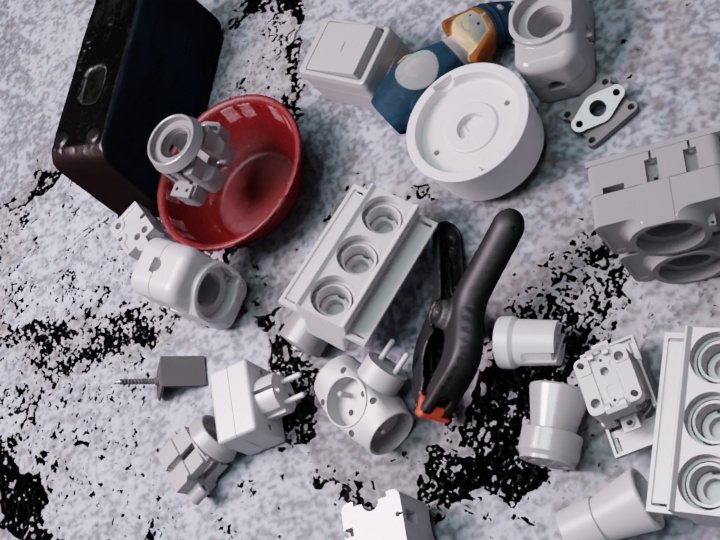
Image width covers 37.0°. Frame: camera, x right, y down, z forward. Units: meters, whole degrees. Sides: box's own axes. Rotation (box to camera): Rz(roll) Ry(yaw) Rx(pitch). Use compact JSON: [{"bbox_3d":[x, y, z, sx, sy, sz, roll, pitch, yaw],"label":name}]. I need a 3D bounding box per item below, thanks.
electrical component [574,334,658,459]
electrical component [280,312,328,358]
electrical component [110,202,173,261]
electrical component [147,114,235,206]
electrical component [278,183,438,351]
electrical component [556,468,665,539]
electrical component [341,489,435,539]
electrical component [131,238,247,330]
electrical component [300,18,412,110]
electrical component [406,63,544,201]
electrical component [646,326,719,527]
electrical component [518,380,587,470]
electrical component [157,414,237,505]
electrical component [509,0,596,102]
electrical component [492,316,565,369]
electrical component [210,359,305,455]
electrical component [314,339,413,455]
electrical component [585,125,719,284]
[{"bbox_3d":[0.181,0.084,0.749,0.042,0.064,0.081,-27,57,20],"label":"electrical component"},{"bbox_3d":[-0.035,0.038,0.919,0.040,0.040,0.078,30,86,38],"label":"electrical component"},{"bbox_3d":[-0.204,-0.030,1.046,0.048,0.055,0.066,-46,53,6],"label":"electrical component"},{"bbox_3d":[-0.155,-0.105,0.978,0.058,0.057,0.078,10,74,34],"label":"electrical component"},{"bbox_3d":[0.000,0.000,0.878,0.079,0.063,0.121,26,69,14],"label":"electrical component"},{"bbox_3d":[0.168,0.168,0.733,0.065,0.044,0.044,-32,55,21],"label":"electrical component"},{"bbox_3d":[0.026,0.215,0.790,0.050,0.056,0.089,-22,58,22],"label":"electrical component"},{"bbox_3d":[-0.149,0.014,0.966,0.059,0.095,0.053,15,77,36],"label":"electrical component"},{"bbox_3d":[-0.009,-0.193,0.997,0.096,0.061,0.061,19,79,36],"label":"electrical component"},{"bbox_3d":[0.100,-0.109,0.890,0.108,0.060,0.108,-13,62,26],"label":"electrical component"},{"bbox_3d":[0.237,0.104,0.705,0.079,0.063,0.121,0,68,32],"label":"electrical component"},{"bbox_3d":[0.140,0.112,0.774,0.045,0.045,0.055,3,70,33],"label":"electrical component"},{"bbox_3d":[-0.137,0.158,0.925,0.055,0.048,0.066,-48,52,14],"label":"electrical component"},{"bbox_3d":[0.160,-0.197,0.894,0.054,0.059,0.095,-10,64,28],"label":"electrical component"},{"bbox_3d":[0.128,0.055,0.811,0.046,0.040,0.040,-1,68,26],"label":"electrical component"},{"bbox_3d":[-0.080,0.110,0.910,0.077,0.047,0.065,-25,58,20],"label":"electrical component"},{"bbox_3d":[0.011,0.092,0.858,0.077,0.044,0.079,42,106,38],"label":"electrical component"},{"bbox_3d":[0.263,-0.049,0.733,0.186,0.105,0.060,-15,62,26],"label":"electrical component"}]
